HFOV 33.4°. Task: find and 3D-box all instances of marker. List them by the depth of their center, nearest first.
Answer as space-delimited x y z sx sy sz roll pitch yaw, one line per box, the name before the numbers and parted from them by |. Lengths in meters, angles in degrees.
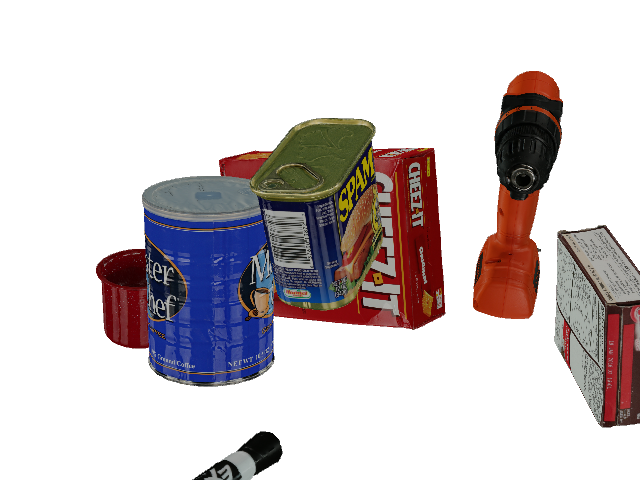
marker | -0.057 0.125 0.530 0.020 0.020 0.120 0 15 33

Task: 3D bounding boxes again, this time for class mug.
mug | -0.208 0.061 1.186 0.093 0.081 0.117 -22 36 -40

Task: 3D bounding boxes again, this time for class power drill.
power drill | 0.167 -0.030 0.896 0.057 0.188 0.184 10 31 11

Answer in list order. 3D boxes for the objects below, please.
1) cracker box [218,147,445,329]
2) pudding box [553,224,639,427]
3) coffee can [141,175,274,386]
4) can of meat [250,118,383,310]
cracker box | 0.008 -0.005 1.042 0.214 0.164 0.071 3 14 35
pudding box | 0.184 0.053 0.694 0.039 0.090 0.113 -5 25 -3
coffee can | -0.087 0.030 0.841 0.103 0.140 0.103 1 19 -1
can of meat | 0.002 -0.017 0.668 0.057 0.084 0.102 3 32 20
